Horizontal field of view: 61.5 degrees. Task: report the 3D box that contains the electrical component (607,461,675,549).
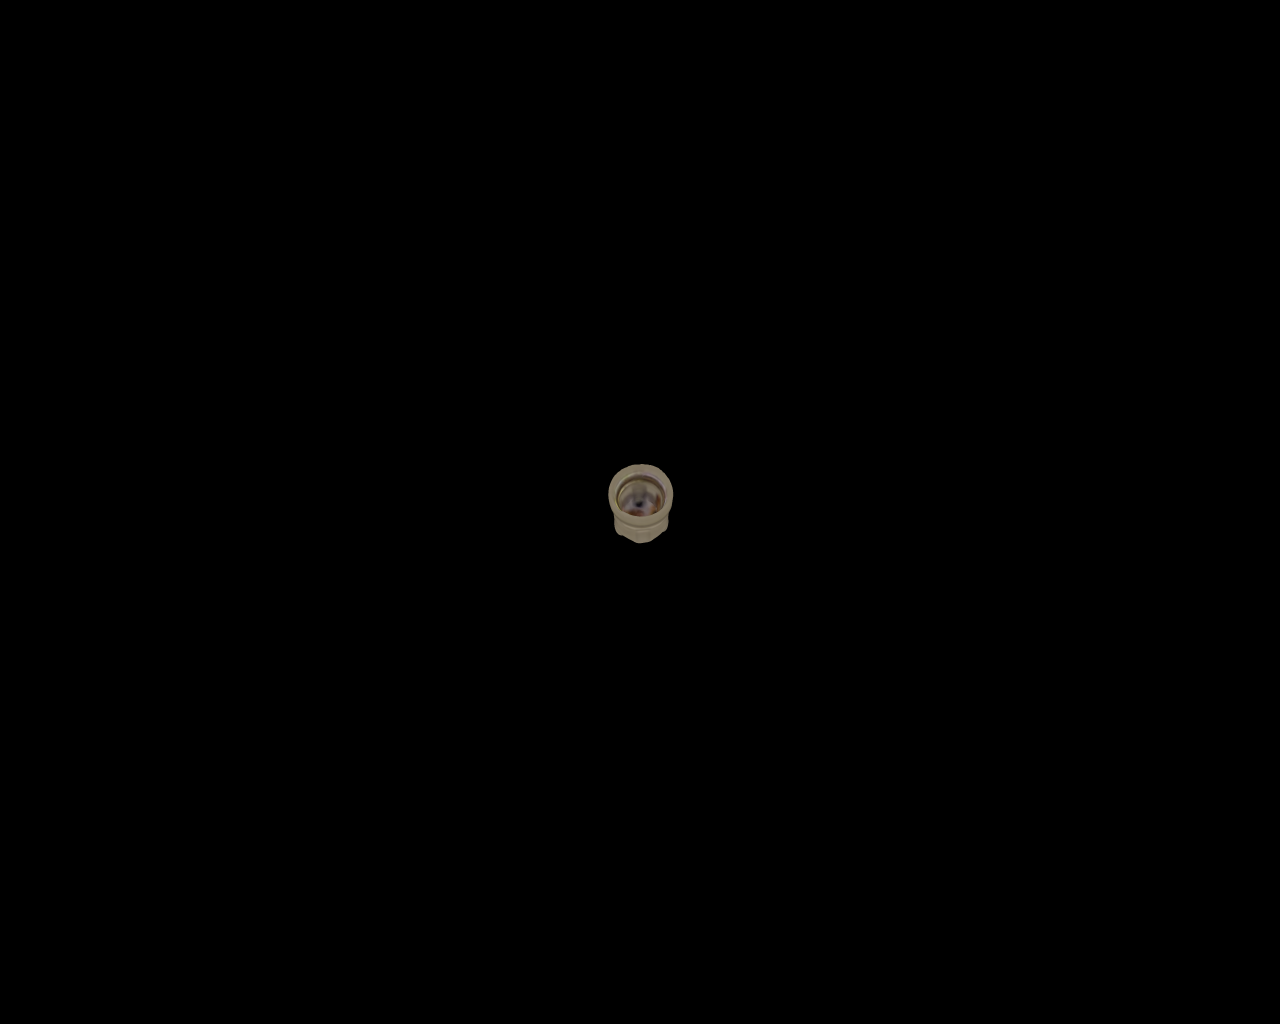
[{"bbox_3d":[0.001,-0.003,0.650,0.040,0.040,0.046,0,-27,0],"label":"electrical component"}]
